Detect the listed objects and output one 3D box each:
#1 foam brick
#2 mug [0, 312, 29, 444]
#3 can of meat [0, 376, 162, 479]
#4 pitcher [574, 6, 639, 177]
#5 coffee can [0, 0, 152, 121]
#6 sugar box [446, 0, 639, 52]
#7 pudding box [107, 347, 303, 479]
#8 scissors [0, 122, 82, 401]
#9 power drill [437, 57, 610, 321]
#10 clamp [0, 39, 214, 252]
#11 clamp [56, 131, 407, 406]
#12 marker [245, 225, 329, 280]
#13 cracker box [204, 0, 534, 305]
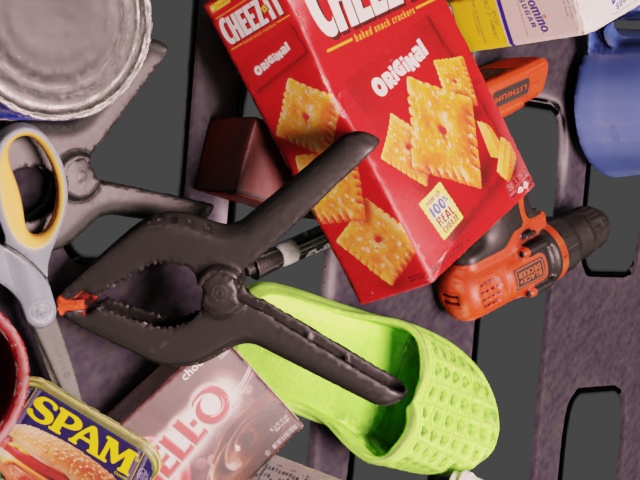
[{"bbox_3d":[-0.035,-0.048,0.712,0.078,0.053,0.051,16,85,-39],"label":"foam brick"},{"bbox_3d":[-0.217,0.059,0.564,0.093,0.082,0.117,-29,112,-32],"label":"mug"},{"bbox_3d":[-0.151,0.139,0.600,0.102,0.058,0.084,33,32,-8],"label":"can of meat"},{"bbox_3d":[0.337,-0.124,0.867,0.148,0.243,0.145,6,89,-44],"label":"pitcher"},{"bbox_3d":[-0.165,-0.112,0.549,0.102,0.141,0.103,-5,98,-37],"label":"coffee can"},{"bbox_3d":[0.140,-0.167,0.753,0.093,0.177,0.048,-32,113,-31],"label":"sugar box"},{"bbox_3d":[-0.082,0.124,0.684,0.113,0.039,0.090,-44,111,-13],"label":"pudding box"},{"bbox_3d":[-0.179,0.035,0.603,0.096,0.016,0.202,-8,109,-30],"label":"scissors"},{"bbox_3d":[0.158,-0.047,0.856,0.184,0.057,0.187,-25,109,-33],"label":"power drill"},{"bbox_3d":[-0.141,-0.033,0.641,0.171,0.039,0.120,-34,110,-23],"label":"clamp"},{"bbox_3d":[-0.052,0.017,0.634,0.210,0.036,0.164,1,101,5],"label":"clamp"},{"bbox_3d":[-0.005,0.001,0.761,0.120,0.020,0.020,-24,109,-33],"label":"marker"},{"bbox_3d":[0.043,-0.090,0.701,0.163,0.072,0.213,-36,101,-48],"label":"cracker box"}]
